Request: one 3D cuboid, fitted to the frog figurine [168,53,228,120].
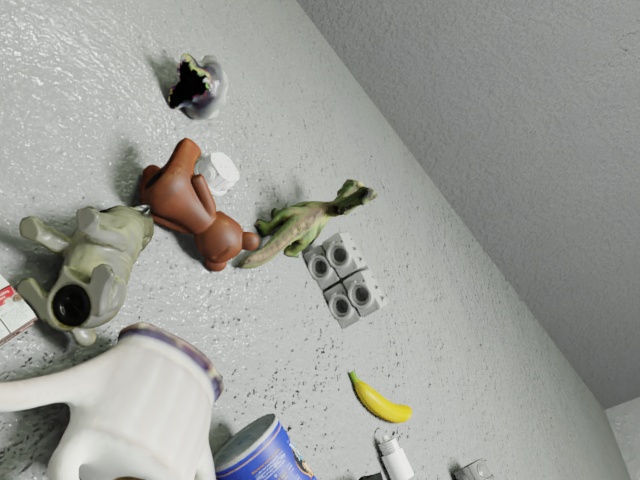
[{"bbox_3d":[-0.243,-0.328,1.118,0.160,0.122,0.137,-27,116,-74],"label":"frog figurine"}]

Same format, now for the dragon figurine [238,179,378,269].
[{"bbox_3d":[0.003,-0.054,1.075,0.121,0.240,0.416,58,23,-9],"label":"dragon figurine"}]

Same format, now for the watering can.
[{"bbox_3d":[-0.216,0.178,0.544,0.342,0.103,0.230,53,24,-26],"label":"watering can"}]
